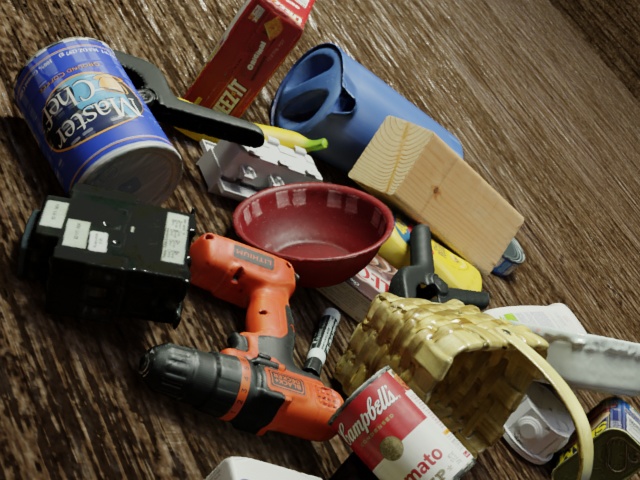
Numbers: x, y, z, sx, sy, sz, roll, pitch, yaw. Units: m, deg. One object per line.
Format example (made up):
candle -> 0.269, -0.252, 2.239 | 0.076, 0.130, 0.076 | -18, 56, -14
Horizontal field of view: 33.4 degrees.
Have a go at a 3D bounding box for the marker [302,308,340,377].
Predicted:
marker -> 0.001, 0.101, 1.017 | 0.020, 0.020, 0.121 | 38, 26, -8

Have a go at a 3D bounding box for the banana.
banana -> -0.093, -0.122, 1.176 | 0.197, 0.070, 0.037 | 10, 63, -24

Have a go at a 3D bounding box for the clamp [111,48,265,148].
clamp -> -0.181, -0.124, 1.062 | 0.210, 0.036, 0.164 | 38, 49, 16

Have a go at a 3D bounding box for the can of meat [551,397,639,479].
can of meat -> 0.300, 0.226, 1.149 | 0.057, 0.102, 0.083 | 44, 24, -2

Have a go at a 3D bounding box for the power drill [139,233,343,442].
power drill -> -0.073, 0.079, 0.909 | 0.184, 0.057, 0.187 | 23, 33, -29

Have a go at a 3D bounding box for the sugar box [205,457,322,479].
sugar box -> -0.022, 0.238, 0.745 | 0.093, 0.048, 0.176 | 23, 33, -34

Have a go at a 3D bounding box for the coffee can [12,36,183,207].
coffee can -> -0.198, -0.096, 0.947 | 0.102, 0.103, 0.140 | 4, 44, -52

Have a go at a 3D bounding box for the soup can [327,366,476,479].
soup can -> 0.064, 0.159, 0.841 | 0.102, 0.069, 0.068 | 46, 26, 13

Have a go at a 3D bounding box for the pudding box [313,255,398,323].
pudding box -> 0.049, 0.050, 1.139 | 0.113, 0.039, 0.090 | 36, 28, -11

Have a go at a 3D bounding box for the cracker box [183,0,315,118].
cracker box -> -0.075, -0.237, 1.264 | 0.072, 0.164, 0.213 | 34, 27, -11

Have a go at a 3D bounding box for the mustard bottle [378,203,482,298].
mustard bottle -> 0.100, 0.010, 1.249 | 0.191, 0.058, 0.096 | 36, 20, -12

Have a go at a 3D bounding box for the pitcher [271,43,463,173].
pitcher -> 0.061, -0.139, 1.364 | 0.242, 0.145, 0.149 | 28, 41, -34

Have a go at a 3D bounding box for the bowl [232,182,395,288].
bowl -> -0.007, 0.001, 1.070 | 0.162, 0.055, 0.162 | 1, 30, -1

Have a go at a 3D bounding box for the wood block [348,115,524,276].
wood block -> 0.144, -0.051, 1.292 | 0.205, 0.091, 0.090 | 37, -5, -39

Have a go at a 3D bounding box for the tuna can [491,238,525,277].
tuna can -> 0.240, 0.009, 1.472 | 0.086, 0.034, 0.086 | 32, 28, -20

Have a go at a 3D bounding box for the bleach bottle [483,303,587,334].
bleach bottle -> 0.223, 0.117, 1.254 | 0.250, 0.068, 0.103 | 9, 40, -45

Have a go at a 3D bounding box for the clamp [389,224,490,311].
clamp -> 0.126, 0.060, 1.145 | 0.120, 0.039, 0.171 | 39, 35, -3
